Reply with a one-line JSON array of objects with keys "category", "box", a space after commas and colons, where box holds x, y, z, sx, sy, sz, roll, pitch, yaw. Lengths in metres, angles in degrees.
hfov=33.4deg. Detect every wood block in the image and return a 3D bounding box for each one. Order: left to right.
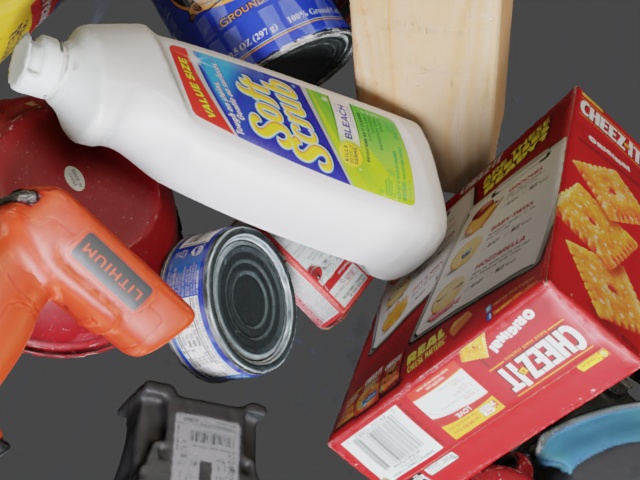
[{"category": "wood block", "box": [0.073, -0.131, 0.670, 0.090, 0.206, 0.090, 8, 53, 12]}]

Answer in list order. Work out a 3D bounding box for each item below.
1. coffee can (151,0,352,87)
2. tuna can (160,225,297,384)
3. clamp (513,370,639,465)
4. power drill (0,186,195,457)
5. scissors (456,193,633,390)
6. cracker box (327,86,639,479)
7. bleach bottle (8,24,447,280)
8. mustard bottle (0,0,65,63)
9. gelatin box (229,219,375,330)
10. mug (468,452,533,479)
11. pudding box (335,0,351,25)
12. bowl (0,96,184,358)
[{"category": "coffee can", "box": [-0.054, -0.160, 0.679, 0.102, 0.103, 0.140, -22, 78, -39]}, {"category": "tuna can", "box": [-0.049, 0.036, 0.596, 0.086, 0.034, 0.086, 27, 57, -51]}, {"category": "clamp", "box": [0.187, 0.090, 0.739, 0.171, 0.039, 0.120, 1, 73, -34]}, {"category": "power drill", "box": [-0.140, 0.083, 0.482, 0.184, 0.057, 0.187, 48, 61, -23]}, {"category": "scissors", "box": [0.149, 0.014, 0.744, 0.096, 0.016, 0.202, 11, 45, -18]}, {"category": "cracker box", "box": [0.103, 0.028, 0.605, 0.072, 0.164, 0.213, 40, 35, -9]}, {"category": "bleach bottle", "box": [-0.047, -0.053, 0.589, 0.250, 0.068, 0.102, 16, 50, -34]}, {"category": "mustard bottle", "box": [-0.174, -0.143, 0.596, 0.058, 0.096, 0.191, 37, 50, -9]}, {"category": "gelatin box", "box": [-0.004, 0.001, 0.671, 0.089, 0.030, 0.073, 44, 48, -4]}, {"category": "mug", "box": [0.089, 0.167, 0.604, 0.093, 0.082, 0.117, 43, 50, -5]}, {"category": "pudding box", "box": [-0.004, -0.207, 0.747, 0.039, 0.090, 0.113, -20, 76, -40]}, {"category": "bowl", "box": [-0.139, -0.021, 0.579, 0.161, 0.055, 0.162, 15, 57, -25]}]
